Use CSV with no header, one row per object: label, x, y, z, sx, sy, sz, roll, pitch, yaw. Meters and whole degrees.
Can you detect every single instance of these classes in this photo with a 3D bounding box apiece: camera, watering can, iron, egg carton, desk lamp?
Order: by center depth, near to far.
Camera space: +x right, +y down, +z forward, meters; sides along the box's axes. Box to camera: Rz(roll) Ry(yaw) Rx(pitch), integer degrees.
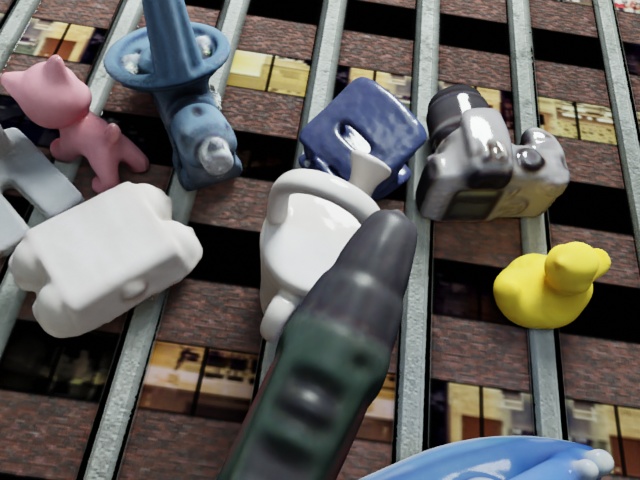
iron,0.122,0.191,0.404,0.259,0.141,0.118,-19,64,-16
watering can,0.002,0.001,0.467,0.101,0.194,0.173,8,60,-1
desk lamp,-0.323,-0.123,0.491,0.203,0.213,0.118,40,65,16
egg carton,-0.188,0.017,0.510,0.150,0.069,0.107,-33,69,-21
camera,0.171,-0.099,0.595,0.143,0.101,0.137,-2,61,-7

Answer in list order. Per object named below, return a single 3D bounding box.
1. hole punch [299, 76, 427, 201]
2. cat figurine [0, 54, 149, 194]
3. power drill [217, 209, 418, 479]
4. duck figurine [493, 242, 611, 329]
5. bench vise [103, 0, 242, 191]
hole punch,0.041,-0.094,0.584,0.101,0.091,0.108,-36,70,-22
cat figurine,-0.237,-0.121,0.554,0.127,0.118,0.067,33,63,13
power drill,-0.005,0.113,0.396,0.075,0.208,0.230,23,61,8
duck figurine,0.219,0.035,0.533,0.105,0.086,0.077,-13,63,-13
bench vise,-0.122,-0.167,0.533,0.122,0.220,0.207,-39,71,-23
